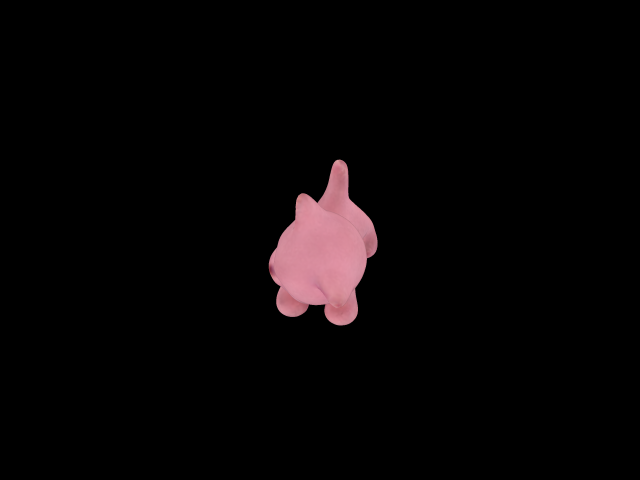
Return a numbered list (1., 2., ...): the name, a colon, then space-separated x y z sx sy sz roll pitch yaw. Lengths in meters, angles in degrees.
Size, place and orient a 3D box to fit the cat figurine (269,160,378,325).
1. cat figurine: 0.004 0.001 0.400 0.067 0.118 0.128 10 54 8
